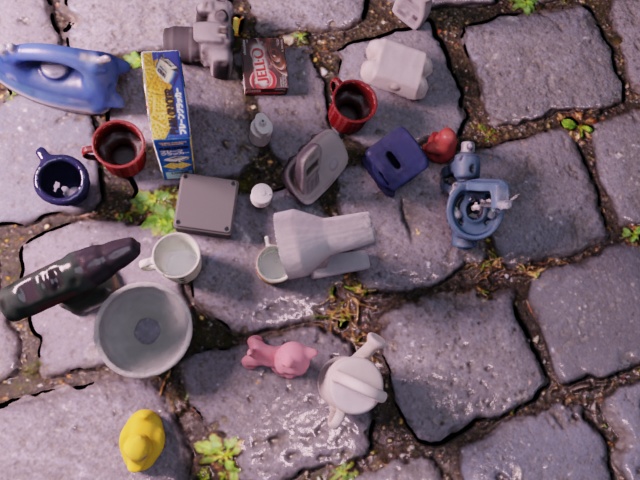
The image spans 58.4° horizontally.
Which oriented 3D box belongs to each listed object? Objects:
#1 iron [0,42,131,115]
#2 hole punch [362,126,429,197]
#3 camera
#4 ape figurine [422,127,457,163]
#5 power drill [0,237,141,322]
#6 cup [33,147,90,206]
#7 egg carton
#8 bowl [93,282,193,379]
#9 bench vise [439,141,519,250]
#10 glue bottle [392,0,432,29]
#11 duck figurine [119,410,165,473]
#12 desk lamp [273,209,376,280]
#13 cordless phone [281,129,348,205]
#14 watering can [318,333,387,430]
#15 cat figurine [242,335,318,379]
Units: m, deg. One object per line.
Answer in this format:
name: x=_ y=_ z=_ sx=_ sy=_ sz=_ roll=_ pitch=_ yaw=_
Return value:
iron: x=-0.491 y=-0.318 z=1.048 sx=0.258 sy=0.141 sz=0.119 roll=6 pitch=78 yaw=-9
hole punch: x=0.152 y=-0.158 z=1.164 sx=0.101 sy=0.091 sz=0.108 roll=-35 pitch=87 yaw=-15
camera: x=-0.239 y=-0.406 z=1.134 sx=0.137 sy=0.100 sz=0.143 roll=-1 pitch=79 yaw=-11
ape figurine: x=0.257 y=-0.204 z=1.193 sx=0.078 sy=0.092 sz=0.076 roll=-20 pitch=83 yaw=-14
power drill: x=-0.398 y=0.067 z=0.954 sx=0.230 sy=0.208 sz=0.075 roll=-25 pitch=84 yaw=-14
cup: x=-0.465 y=-0.107 z=1.035 sx=0.092 sy=0.095 sz=0.118 roll=-37 pitch=87 yaw=-15
egg carton: x=0.163 y=-0.361 z=1.218 sx=0.150 sy=0.069 sz=0.107 roll=16 pitch=76 yaw=-7
bowl: x=-0.310 y=0.160 z=1.022 sx=0.167 sy=0.074 sz=0.167 roll=2 pitch=79 yaw=-10
bench vise: x=0.296 y=-0.097 z=1.113 sx=0.121 sy=0.219 sz=0.207 roll=-19 pitch=83 yaw=-13
glue bottle: x=0.210 y=-0.518 z=1.204 sx=0.078 sy=0.173 sz=0.037 roll=40 pitch=75 yaw=-1
duck figurine: x=-0.307 y=0.346 z=0.980 sx=0.077 sy=0.086 sz=0.104 roll=9 pitch=77 yaw=-9
desk lamp: x=0.010 y=0.004 z=1.042 sx=0.203 sy=0.213 sz=0.118 roll=-10 pitch=81 yaw=-12
cordless phone: x=-0.001 y=-0.155 z=1.086 sx=0.094 sy=0.185 sz=0.148 roll=39 pitch=75 yaw=-1
watering can: x=0.061 y=0.249 z=1.013 sx=0.101 sy=0.194 sz=0.173 roll=7 pitch=78 yaw=-9
cat figurine: x=-0.073 y=0.212 z=1.034 sx=0.128 sy=0.117 sz=0.067 roll=13 pitch=77 yaw=-8
